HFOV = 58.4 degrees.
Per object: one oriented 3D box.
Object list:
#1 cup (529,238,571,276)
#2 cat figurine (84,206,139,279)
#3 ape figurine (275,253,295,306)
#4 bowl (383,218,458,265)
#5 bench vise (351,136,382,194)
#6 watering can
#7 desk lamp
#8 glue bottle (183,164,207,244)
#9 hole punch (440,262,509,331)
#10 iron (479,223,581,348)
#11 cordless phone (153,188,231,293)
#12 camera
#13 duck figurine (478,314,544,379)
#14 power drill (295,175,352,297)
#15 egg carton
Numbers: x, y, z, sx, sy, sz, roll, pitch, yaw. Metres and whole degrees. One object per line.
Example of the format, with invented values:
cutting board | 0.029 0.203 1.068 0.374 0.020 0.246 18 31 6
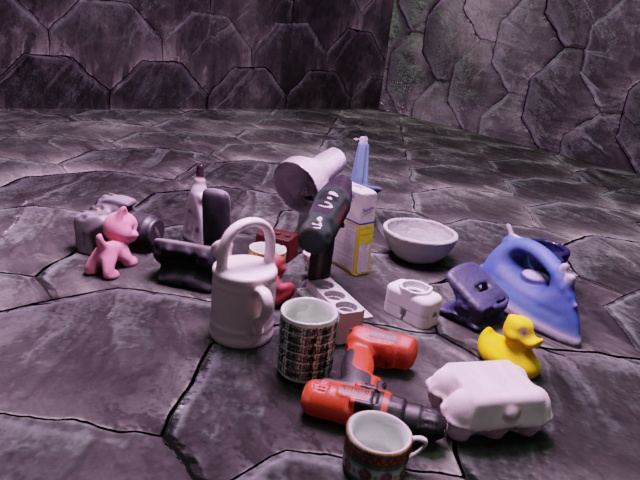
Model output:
cup | 0.468 0.059 1.190 0.092 0.095 0.117 5 21 -6
cat figurine | -0.380 -0.005 1.060 0.067 0.118 0.128 9 21 7
ape figurine | -0.082 0.066 1.002 0.076 0.092 0.077 -5 23 -28
bowl | 0.218 0.010 1.272 0.167 0.075 0.167 6 20 -2
bench vise | 0.108 -0.138 1.423 0.122 0.220 0.207 0 21 -16
watering can | -0.120 0.055 0.873 0.172 0.194 0.101 19 24 31
desk lamp | -0.009 -0.095 1.280 0.117 0.213 0.204 19 24 29
glue bottle | -0.255 -0.075 1.208 0.037 0.173 0.077 -13 28 -42
hole punch | 0.282 0.099 1.032 0.109 0.091 0.100 -14 29 -43
iron | 0.405 0.073 1.065 0.119 0.141 0.257 -2 22 -22
cordless phone | -0.223 -0.011 1.030 0.147 0.185 0.094 8 21 5
camera | -0.395 -0.031 1.151 0.136 0.101 0.143 12 21 14
duck figurine | 0.300 0.156 0.892 0.078 0.086 0.104 -11 27 -40
power drill | 0.009 0.004 1.030 0.075 0.208 0.230 10 21 10
egg carton | 0.219 0.210 0.747 0.150 0.069 0.107 1 21 -16
